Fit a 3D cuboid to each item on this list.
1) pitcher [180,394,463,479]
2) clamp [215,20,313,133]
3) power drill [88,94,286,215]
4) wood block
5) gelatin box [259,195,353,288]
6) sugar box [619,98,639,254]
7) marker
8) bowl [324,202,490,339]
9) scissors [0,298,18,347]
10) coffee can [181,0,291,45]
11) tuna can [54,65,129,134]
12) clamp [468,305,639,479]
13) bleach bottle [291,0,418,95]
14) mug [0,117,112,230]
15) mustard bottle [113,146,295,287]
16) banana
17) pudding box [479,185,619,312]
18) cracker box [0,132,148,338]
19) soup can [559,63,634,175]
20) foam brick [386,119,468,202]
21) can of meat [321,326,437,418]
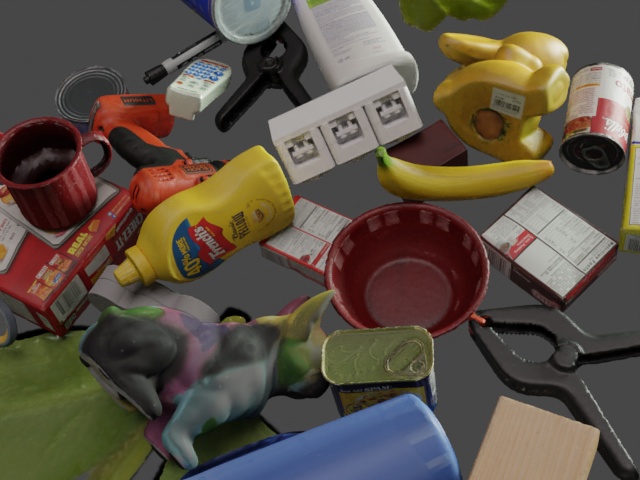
[{"bbox_3d":[-0.009,0.222,0.925,0.242,0.145,0.149,-23,72,-11],"label":"pitcher"},{"bbox_3d":[-0.046,-0.190,1.243,0.120,0.039,0.171,8,59,10],"label":"clamp"},{"bbox_3d":[-0.152,-0.094,1.159,0.184,0.057,0.188,-7,36,-40],"label":"power drill"},{"bbox_3d":[0.159,0.250,0.896,0.091,0.090,0.206,17,62,18],"label":"wood block"},{"bbox_3d":[-0.007,0.001,1.118,0.089,0.030,0.073,25,63,23],"label":"gelatin box"},{"bbox_3d":[0.363,-0.065,1.100,0.093,0.048,0.176,8,55,13],"label":"sugar box"},{"bbox_3d":[-0.161,-0.223,1.292,0.121,0.020,0.020,-34,59,-14],"label":"marker"},{"bbox_3d":[0.087,0.042,1.062,0.162,0.055,0.162,-4,57,6],"label":"bowl"},{"bbox_3d":[-0.361,0.034,1.075,0.096,0.016,0.202,-11,97,27],"label":"scissors"},{"bbox_3d":[-0.112,-0.306,1.272,0.102,0.103,0.140,-32,44,-13],"label":"coffee can"},{"bbox_3d":[-0.267,-0.163,1.259,0.086,0.034,0.086,-4,57,6],"label":"tuna can"},{"bbox_3d":[0.241,0.110,1.007,0.210,0.036,0.164,30,65,25],"label":"clamp"},{"bbox_3d":[0.028,-0.265,1.269,0.102,0.068,0.251,-17,54,-4],"label":"bleach bottle"},{"bbox_3d":[-0.265,-0.070,1.083,0.117,0.081,0.093,-32,56,-14],"label":"mug"},{"bbox_3d":[-0.119,-0.010,1.064,0.191,0.096,0.058,-32,49,-15],"label":"mustard bottle"},{"bbox_3d":[0.138,-0.062,1.080,0.197,0.070,0.037,1,74,-19],"label":"banana"},{"bbox_3d":[0.228,0.009,1.075,0.090,0.039,0.114,-40,63,-19],"label":"pudding box"},{"bbox_3d":[-0.316,-0.010,1.146,0.214,0.072,0.164,23,62,22],"label":"cracker box"},{"bbox_3d":[0.296,-0.130,1.138,0.068,0.068,0.102,9,58,13],"label":"soup can"},{"bbox_3d":[0.113,-0.080,1.142,0.078,0.051,0.053,-29,59,-10],"label":"foam brick"},{"bbox_3d":[0.058,0.127,0.991,0.102,0.084,0.057,-5,53,8],"label":"can of meat"}]
